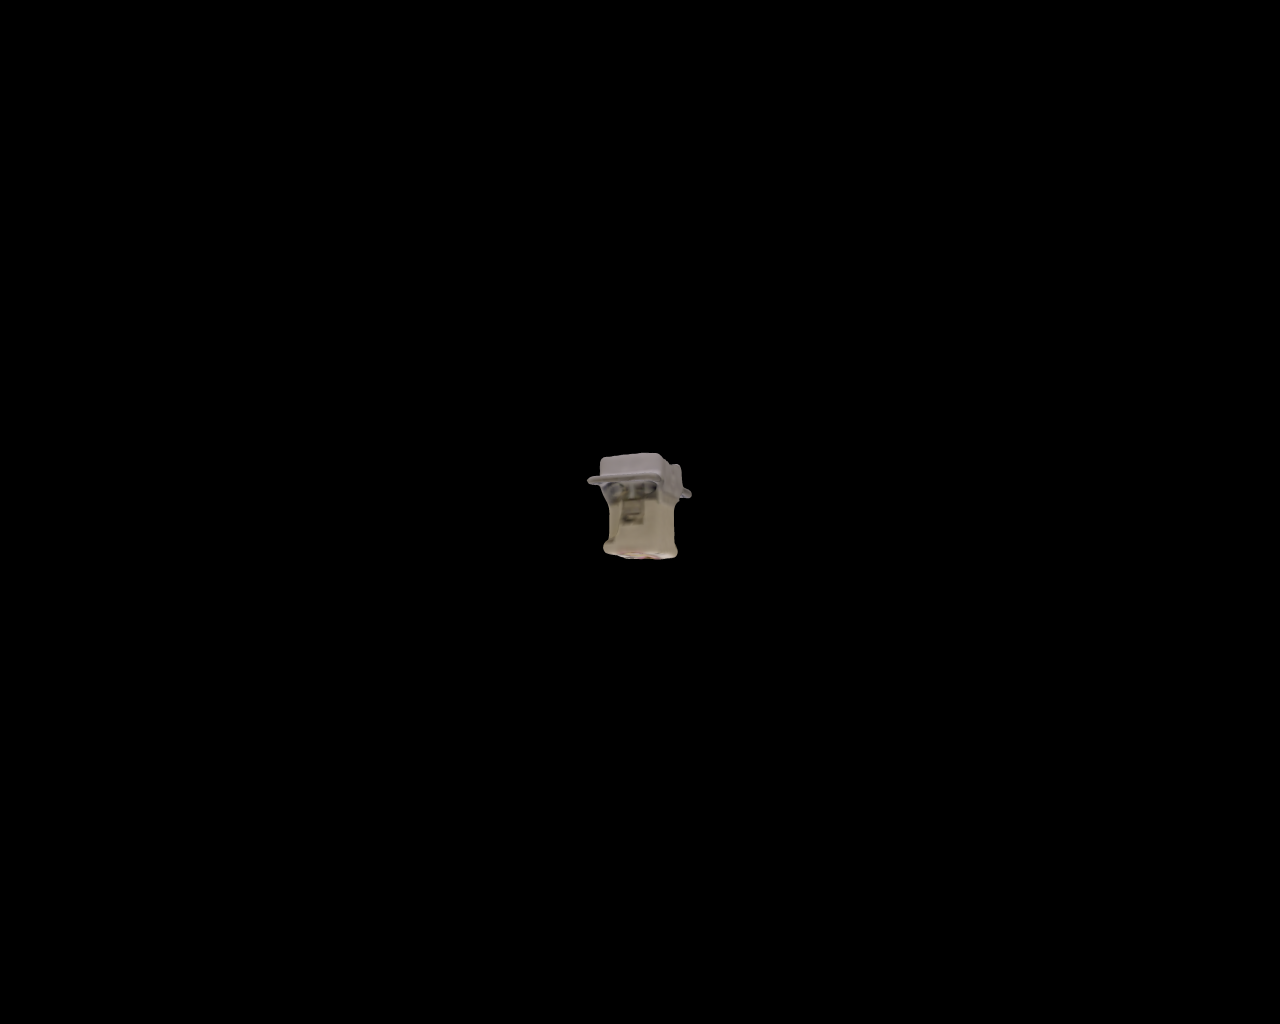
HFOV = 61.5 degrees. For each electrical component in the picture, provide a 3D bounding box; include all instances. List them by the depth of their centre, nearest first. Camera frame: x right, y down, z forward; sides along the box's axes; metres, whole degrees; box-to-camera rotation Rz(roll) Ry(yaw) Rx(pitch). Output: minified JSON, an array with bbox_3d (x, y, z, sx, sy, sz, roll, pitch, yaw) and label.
[{"bbox_3d":[0.001,-0.003,0.650,0.042,0.063,0.081,-2,-7,19],"label":"electrical component"}]
